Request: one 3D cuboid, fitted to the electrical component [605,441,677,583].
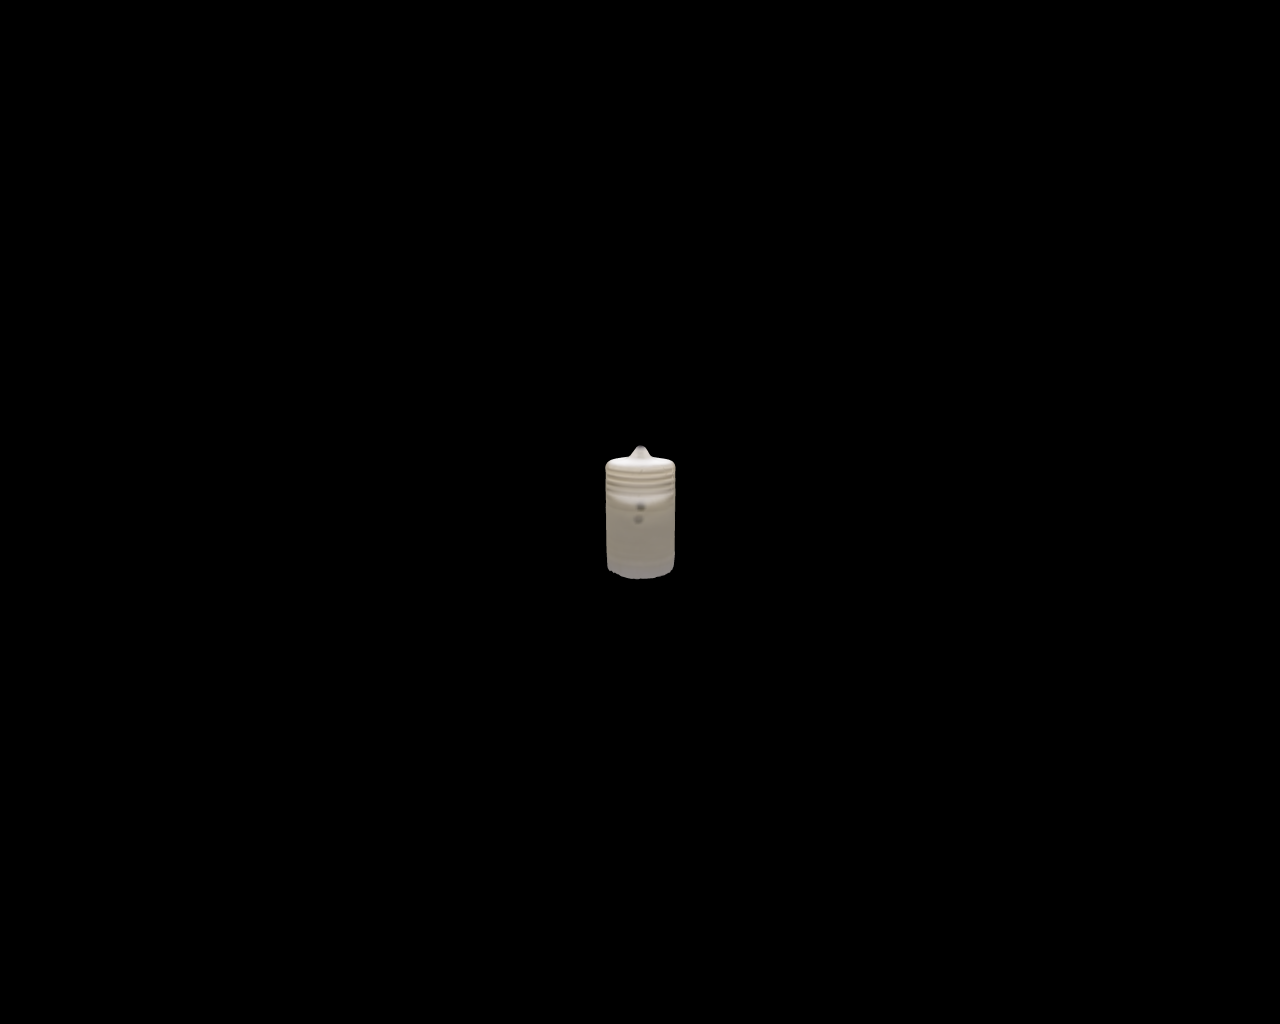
[{"bbox_3d":[0.001,-0.003,0.650,0.043,0.080,0.043,0,17,0],"label":"electrical component"}]
